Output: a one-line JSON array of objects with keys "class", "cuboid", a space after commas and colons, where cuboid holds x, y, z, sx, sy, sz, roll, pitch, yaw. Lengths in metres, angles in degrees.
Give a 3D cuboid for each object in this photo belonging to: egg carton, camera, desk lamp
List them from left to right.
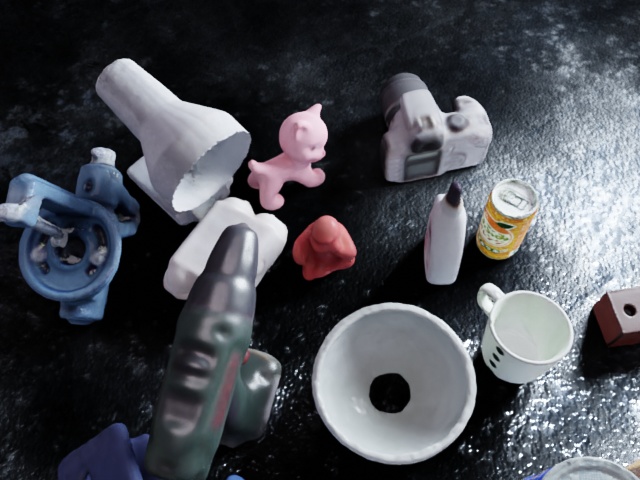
[{"class": "desk lamp", "cuboid": [-0.176, -0.106, 0.693, 0.202, 0.214, 0.118, 38, 71, 21]}, {"class": "egg carton", "cuboid": [-0.113, 0.021, 0.703, 0.107, 0.069, 0.150, 26, 67, 17]}, {"class": "camera", "cuboid": [0.141, -0.165, 0.764, 0.143, 0.101, 0.136, -12, 62, -2]}]

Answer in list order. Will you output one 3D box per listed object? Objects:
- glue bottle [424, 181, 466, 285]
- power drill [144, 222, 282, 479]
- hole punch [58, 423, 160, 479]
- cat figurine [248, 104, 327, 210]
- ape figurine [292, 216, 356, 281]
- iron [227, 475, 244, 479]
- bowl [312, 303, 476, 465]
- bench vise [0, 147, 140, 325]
[{"class": "glue bottle", "cuboid": [0.142, -0.015, 0.644, 0.037, 0.173, 0.078, -2, 62, 4]}, {"class": "power drill", "cuboid": [-0.095, 0.124, 0.569, 0.075, 0.208, 0.230, 10, 64, 10]}, {"class": "hole punch", "cuboid": [-0.213, 0.255, 0.575, 0.101, 0.091, 0.108, -25, 63, -9]}, {"class": "cat figurine", "cuboid": [-0.039, -0.115, 0.742, 0.128, 0.118, 0.067, -33, 64, -12]}, {"class": "ape figurine", "cuboid": [0.006, 0.002, 0.691, 0.077, 0.092, 0.076, 18, 65, 14]}, {"class": "iron", "cuboid": [-0.089, 0.343, 0.491, 0.118, 0.141, 0.258, 14, 64, 11]}, {"class": "bowl", "cuboid": [0.078, 0.157, 0.614, 0.167, 0.075, 0.167, -2, 62, 4]}, {"class": "bench vise", "cuboid": [-0.296, -0.029, 0.658, 0.121, 0.220, 0.207, -13, 62, -2]}]
